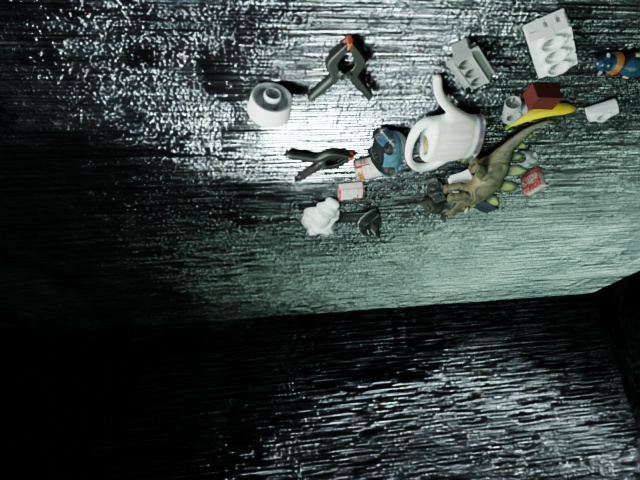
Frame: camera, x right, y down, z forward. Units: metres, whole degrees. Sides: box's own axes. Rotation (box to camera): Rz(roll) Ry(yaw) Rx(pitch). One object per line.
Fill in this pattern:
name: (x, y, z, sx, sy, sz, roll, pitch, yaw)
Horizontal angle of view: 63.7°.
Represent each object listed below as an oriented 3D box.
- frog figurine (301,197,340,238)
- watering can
frog figurine: (0.006, -0.096, 1.910, 0.137, 0.125, 0.156, 7, 118, -12)
watering can: (0.360, -0.313, 1.428, 0.225, 0.106, 0.339, -6, 145, -12)
